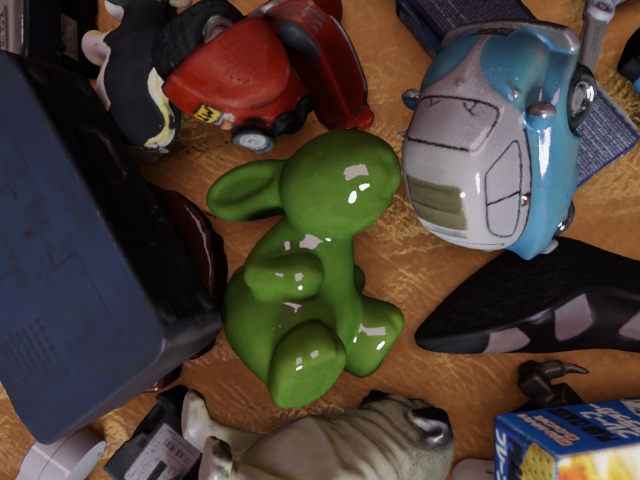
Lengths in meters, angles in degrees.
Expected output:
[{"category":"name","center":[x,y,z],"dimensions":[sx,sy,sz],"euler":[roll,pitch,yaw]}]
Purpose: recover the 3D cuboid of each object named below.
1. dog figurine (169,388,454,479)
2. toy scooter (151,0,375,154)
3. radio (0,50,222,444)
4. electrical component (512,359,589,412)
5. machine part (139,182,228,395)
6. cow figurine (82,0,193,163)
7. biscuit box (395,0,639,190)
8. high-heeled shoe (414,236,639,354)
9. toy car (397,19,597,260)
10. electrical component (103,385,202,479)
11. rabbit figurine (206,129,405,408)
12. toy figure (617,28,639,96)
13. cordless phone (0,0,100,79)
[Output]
[{"category":"dog figurine","center":[-0.002,0.188,0.361],"dimensions":[0.190,0.121,0.172],"euler":[12,102,-23]},{"category":"toy scooter","center":[-0.024,-0.121,0.397],"dimensions":[0.184,0.075,0.135],"euler":[-44,105,-36]},{"category":"radio","center":[-0.175,0.000,0.358],"dimensions":[0.131,0.073,0.229],"euler":[-34,84,18]},{"category":"electrical component","center":[0.179,0.137,0.392],"dimensions":[0.102,0.045,0.078],"euler":[44,121,10]},{"category":"machine part","center":[-0.159,0.037,0.433],"dimensions":[0.179,0.056,0.179],"euler":[0,85,6]},{"category":"cow figurine","center":[-0.138,-0.146,0.413],"dimensions":[0.068,0.098,0.167],"euler":[3,87,-35]},{"category":"biscuit box","center":[0.139,-0.129,0.403],"dimensions":[0.063,0.059,0.202],"euler":[-37,83,5]},{"category":"high-heeled shoe","center":[0.208,0.067,0.393],"dimensions":[0.249,0.086,0.145],"euler":[-24,114,22]},{"category":"toy car","center":[0.101,-0.051,0.348],"dimensions":[0.103,0.109,0.161],"euler":[-31,127,-29]},{"category":"electrical component","center":[-0.127,0.182,0.423],"dimensions":[0.075,0.047,0.119],"euler":[41,90,8]},{"category":"rabbit figurine","center":[-0.001,-0.001,0.379],"dimensions":[0.159,0.121,0.170],"euler":[40,120,40]},{"category":"toy figure","center":[0.292,-0.082,0.372],"dimensions":[0.180,0.082,0.089],"euler":[34,106,2]},{"category":"cordless phone","center":[-0.290,-0.191,0.452],"dimensions":[0.184,0.088,0.146],"euler":[-4,86,11]}]
